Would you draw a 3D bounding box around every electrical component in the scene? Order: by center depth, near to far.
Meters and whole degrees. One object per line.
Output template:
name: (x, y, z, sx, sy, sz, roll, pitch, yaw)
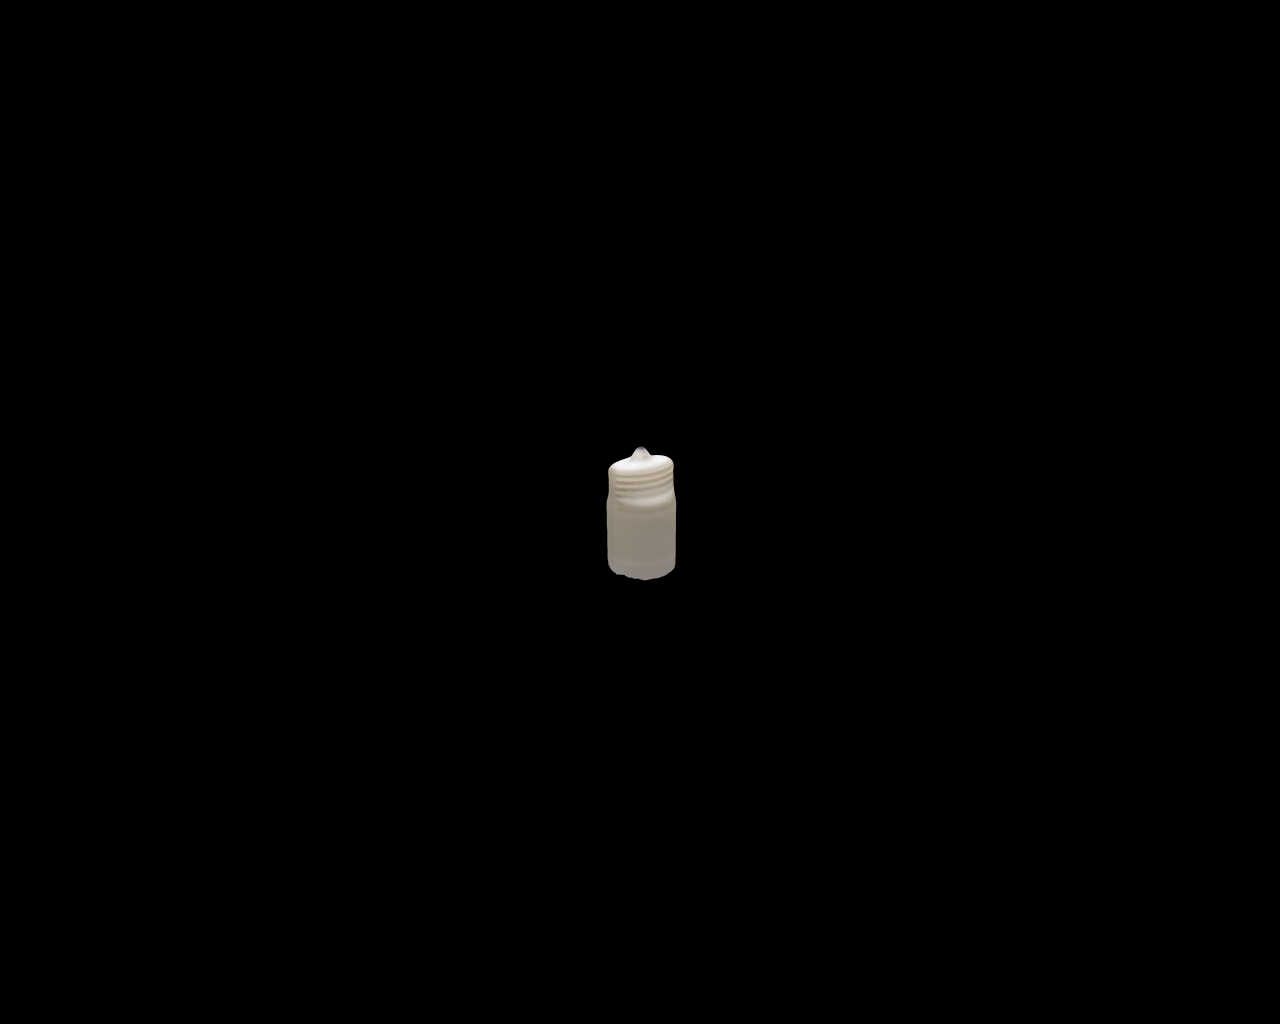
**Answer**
electrical component: (0.001, -0.003, 0.650, 0.043, 0.080, 0.043, 0, 22, 0)
